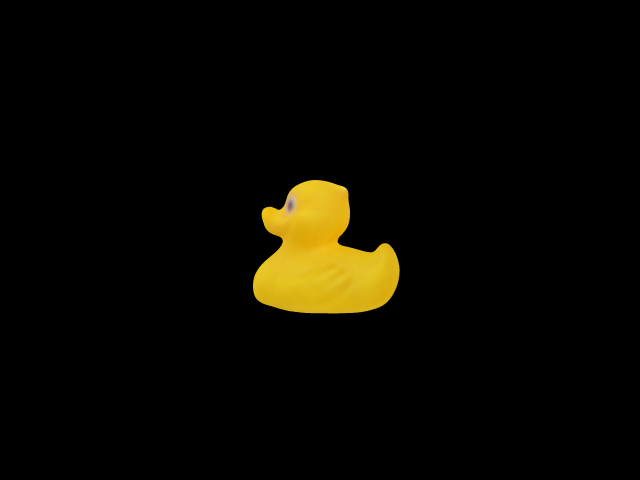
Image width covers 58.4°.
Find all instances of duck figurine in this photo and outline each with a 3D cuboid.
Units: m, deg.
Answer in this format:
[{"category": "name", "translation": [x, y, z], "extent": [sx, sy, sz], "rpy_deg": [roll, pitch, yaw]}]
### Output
[{"category": "duck figurine", "translation": [0.004, 0.001, 0.400], "extent": [0.104, 0.086, 0.078], "rpy_deg": [3, 11, 16]}]
